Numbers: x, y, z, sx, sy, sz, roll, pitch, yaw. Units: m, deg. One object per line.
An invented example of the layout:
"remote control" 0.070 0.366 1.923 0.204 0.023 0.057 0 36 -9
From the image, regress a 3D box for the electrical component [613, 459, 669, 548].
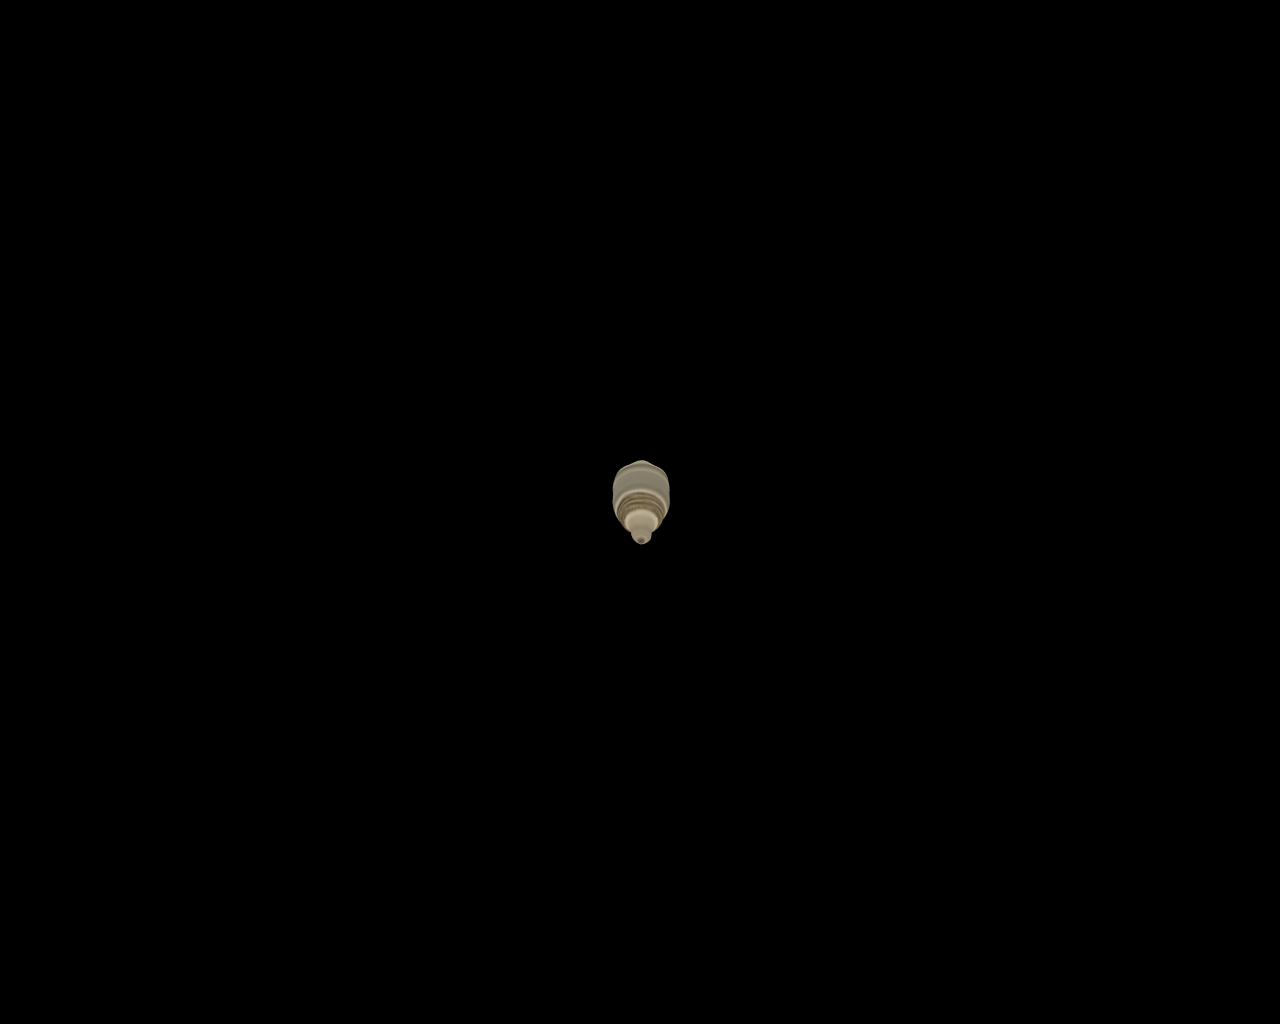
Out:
"electrical component" 0.001 -0.003 0.650 0.035 0.035 0.061 0 41 0
